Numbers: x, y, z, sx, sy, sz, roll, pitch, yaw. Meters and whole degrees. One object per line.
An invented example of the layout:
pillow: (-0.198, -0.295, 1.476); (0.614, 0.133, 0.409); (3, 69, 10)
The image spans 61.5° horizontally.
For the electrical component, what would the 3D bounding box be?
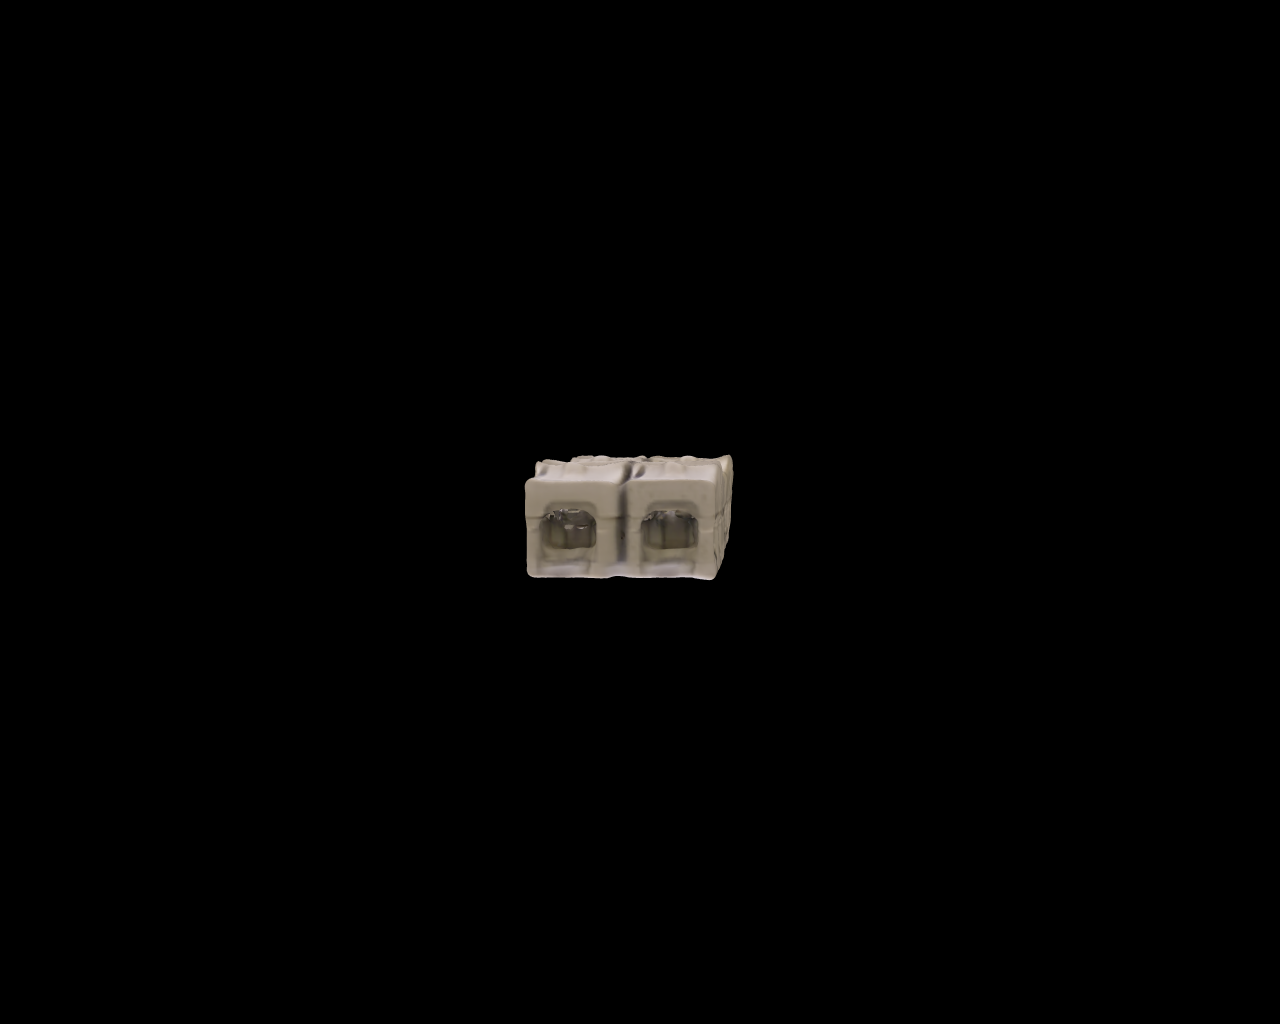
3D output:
electrical component: (0.001, -0.003, 0.650); (0.105, 0.060, 0.186); (1, 5, 7)
